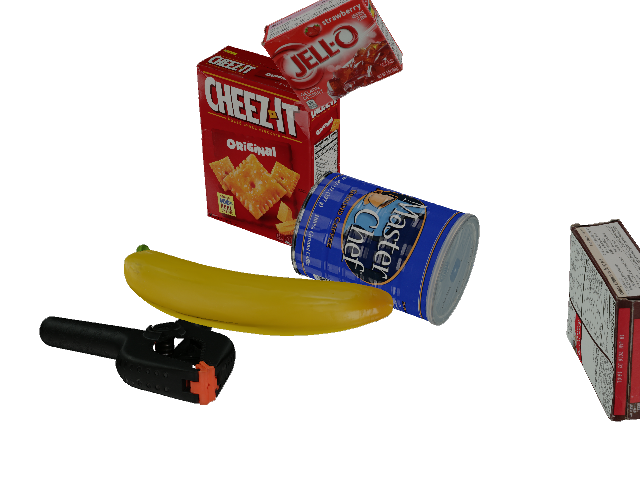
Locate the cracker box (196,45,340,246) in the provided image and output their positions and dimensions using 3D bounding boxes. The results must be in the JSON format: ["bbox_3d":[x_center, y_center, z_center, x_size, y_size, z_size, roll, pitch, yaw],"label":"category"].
[{"bbox_3d":[-0.062,-0.106,1.277,0.164,0.214,0.072,20,40,27],"label":"cracker box"}]

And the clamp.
[{"bbox_3d":[-0.121,0.085,0.879,0.164,0.036,0.210,-10,16,-32],"label":"clamp"}]

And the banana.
[{"bbox_3d":[-0.055,0.031,0.686,0.198,0.037,0.069,12,34,24],"label":"banana"}]

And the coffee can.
[{"bbox_3d":[0.059,0.005,0.962,0.140,0.103,0.102,19,7,22],"label":"coffee can"}]

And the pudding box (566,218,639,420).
[{"bbox_3d":[0.192,0.049,0.694,0.039,0.090,0.113,-5,25,-2],"label":"pudding box"}]

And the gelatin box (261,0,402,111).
[{"bbox_3d":[0.010,-0.150,0.837,0.089,0.073,0.030,-21,36,21],"label":"gelatin box"}]
